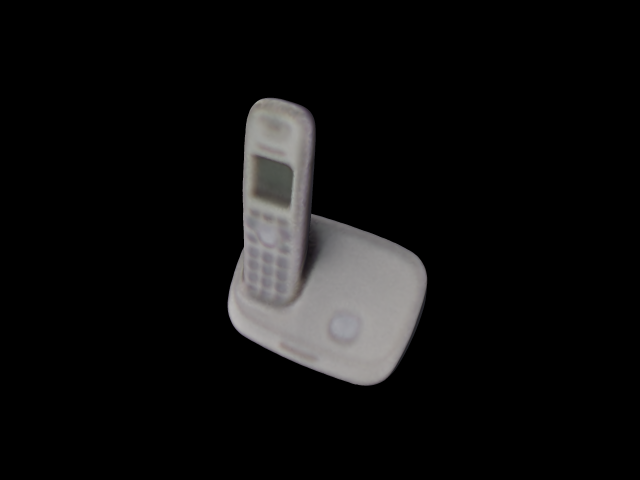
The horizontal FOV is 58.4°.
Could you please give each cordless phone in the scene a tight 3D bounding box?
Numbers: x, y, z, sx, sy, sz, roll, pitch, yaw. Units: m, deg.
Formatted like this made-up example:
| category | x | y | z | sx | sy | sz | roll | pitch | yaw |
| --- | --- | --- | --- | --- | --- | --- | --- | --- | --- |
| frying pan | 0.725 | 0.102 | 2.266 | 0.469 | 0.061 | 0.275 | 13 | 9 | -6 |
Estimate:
| category | x | y | z | sx | sy | sz | roll | pitch | yaw |
| --- | --- | --- | --- | --- | --- | --- | --- | --- | --- |
| cordless phone | 0.004 | 0.001 | 0.400 | 0.147 | 0.185 | 0.094 | 17 | 41 | 21 |
